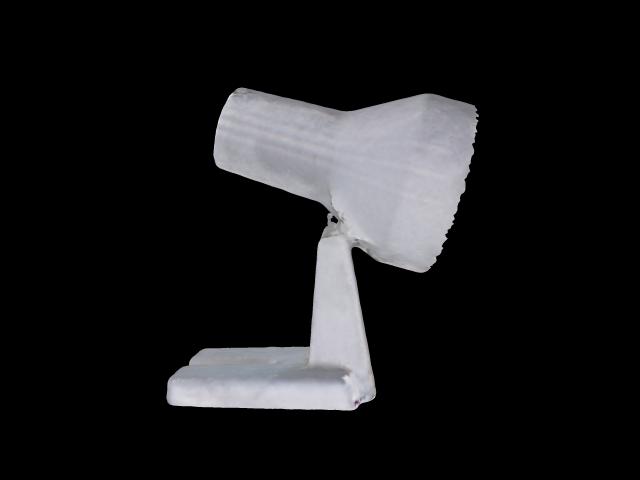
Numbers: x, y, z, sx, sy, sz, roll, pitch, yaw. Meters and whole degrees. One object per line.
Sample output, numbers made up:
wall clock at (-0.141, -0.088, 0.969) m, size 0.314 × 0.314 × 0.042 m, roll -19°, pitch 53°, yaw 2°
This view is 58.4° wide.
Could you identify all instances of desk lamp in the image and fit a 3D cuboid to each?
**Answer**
desk lamp at (0.004, 0.001, 0.400) m, size 0.203 × 0.213 × 0.118 m, roll 0°, pitch 0°, yaw 0°
